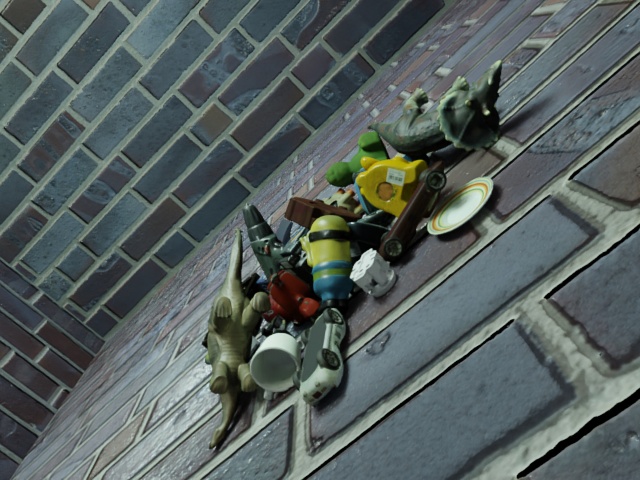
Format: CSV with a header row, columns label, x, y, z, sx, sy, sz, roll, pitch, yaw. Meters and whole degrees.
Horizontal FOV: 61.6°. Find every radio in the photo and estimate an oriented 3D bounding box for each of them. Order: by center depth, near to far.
label,x,y,z,sx,sy,sz,roll,pitch,yaw
radio,-0.204,0.187,1.368,0.131,0.073,0.230,-39,17,24

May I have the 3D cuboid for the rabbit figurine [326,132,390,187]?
label,x,y,z,sx,sy,sz,roll,pitch,yaw
rabbit figurine,0.098,-0.195,1.409,0.170,0.121,0.159,-20,-4,13

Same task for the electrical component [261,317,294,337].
label,x,y,z,sx,sy,sz,roll,pitch,yaw
electrical component,-0.091,0.199,1.084,0.078,0.045,0.102,-49,15,-15

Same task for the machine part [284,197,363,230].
label,x,y,z,sx,sy,sz,roll,pitch,yaw
machine part,0.011,-0.052,1.214,0.179,0.179,0.056,-125,50,-75

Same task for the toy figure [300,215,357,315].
label,x,y,z,sx,sy,sz,roll,pitch,yaw
toy figure,0.025,0.042,0.984,0.089,0.082,0.180,-26,58,36

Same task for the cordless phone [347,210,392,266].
label,x,y,z,sx,sy,sz,roll,pitch,yaw
cordless phone,0.112,-0.028,1.098,0.184,0.088,0.147,-32,8,-27

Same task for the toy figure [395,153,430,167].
label,x,y,z,sx,sy,sz,roll,pitch,yaw
toy figure,0.209,-0.184,1.266,0.154,0.064,0.057,-148,59,-74

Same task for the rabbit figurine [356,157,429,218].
label,x,y,z,sx,sy,sz,roll,pitch,yaw
rabbit figurine,0.157,-0.115,1.104,0.163,0.121,0.173,10,22,31

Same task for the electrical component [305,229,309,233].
label,x,y,z,sx,sy,sz,roll,pitch,yaw
electrical component,-0.003,-0.004,1.306,0.119,0.075,0.047,7,77,67

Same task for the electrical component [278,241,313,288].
label,x,y,z,sx,sy,sz,roll,pitch,yaw
electrical component,-0.019,0.060,1.087,0.058,0.134,0.115,-53,18,-23

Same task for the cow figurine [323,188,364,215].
label,x,y,z,sx,sy,sz,roll,pitch,yaw
cow figurine,0.034,-0.072,1.401,0.127,0.085,0.195,-41,15,-7

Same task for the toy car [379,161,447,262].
label,x,y,z,sx,sy,sz,roll,pitch,yaw
toy car,0.170,-0.048,0.962,0.202,0.053,0.089,-58,-1,7

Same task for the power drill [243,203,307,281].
label,x,y,z,sx,sy,sz,roll,pitch,yaw
power drill,-0.086,0.019,1.252,0.207,0.231,0.086,-4,20,42

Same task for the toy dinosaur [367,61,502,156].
label,x,y,z,sx,sy,sz,roll,pitch,yaw
toy dinosaur,0.228,-0.238,1.135,0.405,0.131,0.192,-15,27,46

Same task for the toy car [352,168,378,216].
label,x,y,z,sx,sy,sz,roll,pitch,yaw
toy car,0.141,-0.124,1.235,0.103,0.109,0.162,-17,12,17

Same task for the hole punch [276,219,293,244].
label,x,y,z,sx,sy,sz,roll,pitch,yaw
hole punch,-0.092,0.004,1.530,0.116,0.092,0.142,-51,19,-6

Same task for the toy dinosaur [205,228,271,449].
label,x,y,z,sx,sy,sz,roll,pitch,yaw
toy dinosaur,-0.177,0.167,1.072,0.198,0.105,0.471,137,144,-59

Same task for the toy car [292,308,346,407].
label,x,y,z,sx,sy,sz,roll,pitch,yaw
toy car,0.004,0.180,0.863,0.073,0.056,0.202,-47,12,21

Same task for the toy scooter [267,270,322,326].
label,x,y,z,sx,sy,sz,roll,pitch,yaw
toy scooter,-0.057,0.112,1.052,0.075,0.135,0.184,-51,14,-14

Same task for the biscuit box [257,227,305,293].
label,x,y,z,sx,sy,sz,roll,pitch,yaw
biscuit box,-0.078,0.054,1.403,0.203,0.062,0.059,-53,15,-26
